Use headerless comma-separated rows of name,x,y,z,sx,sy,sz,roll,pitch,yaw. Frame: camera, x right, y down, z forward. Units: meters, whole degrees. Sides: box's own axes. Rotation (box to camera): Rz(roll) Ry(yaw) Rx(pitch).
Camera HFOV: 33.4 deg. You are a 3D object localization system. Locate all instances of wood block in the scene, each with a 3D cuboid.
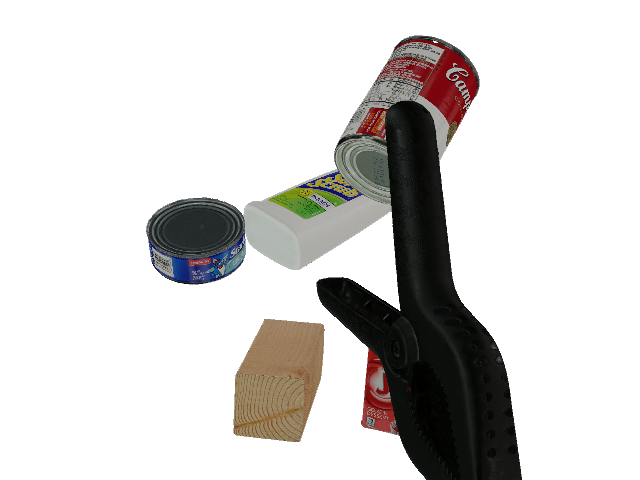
wood block,-0.053,0.185,1.453,0.091,0.090,0.206,5,16,6

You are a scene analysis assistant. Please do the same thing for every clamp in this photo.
clamp,0.055,0.044,0.546,0.036,0.165,0.210,-6,46,-21

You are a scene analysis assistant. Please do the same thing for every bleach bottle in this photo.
bleach bottle,0.031,-0.053,1.314,0.250,0.068,0.103,-31,44,-34

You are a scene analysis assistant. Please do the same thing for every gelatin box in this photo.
gelatin box,0.079,0.118,0.830,0.089,0.073,0.030,11,22,18

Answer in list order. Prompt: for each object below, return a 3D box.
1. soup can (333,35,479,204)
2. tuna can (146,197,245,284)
soup can,0.060,-0.083,0.740,0.068,0.102,0.068,23,-30,14
tuna can,-0.108,0.000,0.935,0.086,0.034,0.086,-1,37,0
